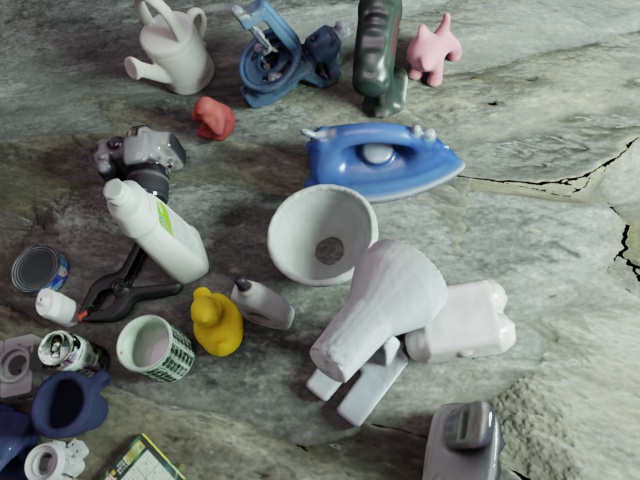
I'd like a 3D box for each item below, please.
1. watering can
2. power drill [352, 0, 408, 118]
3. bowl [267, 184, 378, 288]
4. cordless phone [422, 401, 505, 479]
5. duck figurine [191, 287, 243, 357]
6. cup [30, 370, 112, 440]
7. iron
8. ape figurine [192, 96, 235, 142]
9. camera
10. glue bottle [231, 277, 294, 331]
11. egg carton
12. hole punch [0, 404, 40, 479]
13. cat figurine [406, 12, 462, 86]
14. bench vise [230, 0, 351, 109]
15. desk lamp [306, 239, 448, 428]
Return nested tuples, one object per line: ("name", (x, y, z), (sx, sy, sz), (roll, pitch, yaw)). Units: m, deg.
("watering can", (-0.268, -0.349, 1.011), (0.100, 0.194, 0.173), (11, 69, 15))
("power drill", (0.098, -0.308, 0.919), (0.075, 0.209, 0.230), (4, 67, 12))
("bowl", (0.008, 0.003, 0.873), (0.167, 0.075, 0.167), (-4, 66, 9))
("cordless phone", (0.169, 0.261, 0.670), (0.094, 0.185, 0.147), (6, 68, 13))
("duck figurine", (-0.160, 0.117, 0.847), (0.077, 0.086, 0.104), (-23, 65, 0))
("cup", (-0.337, 0.233, 0.824), (0.118, 0.095, 0.091), (-37, 65, -7))
("iron", (0.095, -0.139, 0.883), (0.258, 0.142, 0.118), (-4, 66, 9))
("ape figurine", (-0.190, -0.216, 0.995), (0.076, 0.092, 0.077), (-28, 65, -2))
("camera", (-0.310, -0.114, 0.968), (0.143, 0.101, 0.137), (-8, 65, 7))
("glue bottle", (-0.089, 0.084, 0.801), (0.078, 0.173, 0.037), (9, 69, 14))
("egg carton", (0.189, 0.114, 0.795), (0.150, 0.069, 0.107), (-11, 65, 5))
("hole punch", (-0.474, 0.289, 0.826), (0.108, 0.091, 0.101), (4, 68, 12))
("cat figurine", (0.187, -0.323, 0.960), (0.067, 0.118, 0.128), (28, 74, 20))
("bench vise", (-0.060, -0.334, 0.953), (0.207, 0.220, 0.121), (-40, 66, -8))
("desk lamp", (0.065, 0.122, 0.734), (0.117, 0.214, 0.203), (33, 76, 22))
